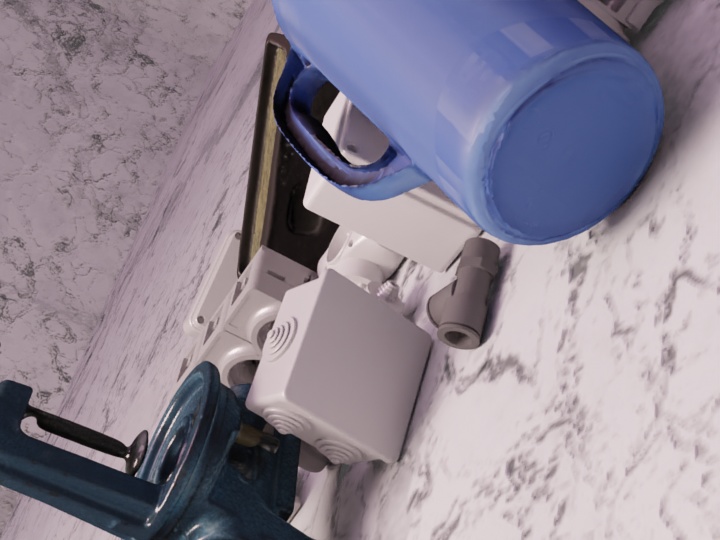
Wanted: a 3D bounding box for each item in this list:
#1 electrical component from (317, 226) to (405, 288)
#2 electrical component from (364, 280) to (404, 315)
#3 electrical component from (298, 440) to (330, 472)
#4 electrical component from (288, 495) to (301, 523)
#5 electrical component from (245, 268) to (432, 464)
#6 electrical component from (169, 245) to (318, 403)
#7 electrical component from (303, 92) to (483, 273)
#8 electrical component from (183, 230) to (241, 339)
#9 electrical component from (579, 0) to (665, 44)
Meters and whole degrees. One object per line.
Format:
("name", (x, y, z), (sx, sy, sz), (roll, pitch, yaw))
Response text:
("electrical component", (0.000, 0.000, 0.806), (0.077, 0.044, 0.079), (-45, 24, 47))
("electrical component", (0.002, 0.042, 0.731), (0.081, 0.043, 0.043), (-58, 16, 17))
("electrical component", (-0.028, 0.107, 0.730), (0.046, 0.040, 0.040), (-52, 18, 15))
("electrical component", (-0.103, 0.168, 0.761), (0.099, 0.100, 0.048), (-56, 29, 22))
("electrical component", (-0.013, 0.061, 0.649), (0.048, 0.100, 0.099), (-21, 42, 49))
("electrical component", (-0.079, 0.067, 0.860), (0.150, 0.089, 0.061), (-52, 19, 34))
("electrical component", (0.027, -0.069, 0.717), (0.056, 0.109, 0.108), (-53, 18, 39))
("electrical component", (-0.121, 0.025, 1.088), (0.113, 0.078, 0.057), (-68, 14, -18))
("electrical component", (0.139, -0.160, 0.605), (0.057, 0.058, 0.078), (-55, 17, 15))
